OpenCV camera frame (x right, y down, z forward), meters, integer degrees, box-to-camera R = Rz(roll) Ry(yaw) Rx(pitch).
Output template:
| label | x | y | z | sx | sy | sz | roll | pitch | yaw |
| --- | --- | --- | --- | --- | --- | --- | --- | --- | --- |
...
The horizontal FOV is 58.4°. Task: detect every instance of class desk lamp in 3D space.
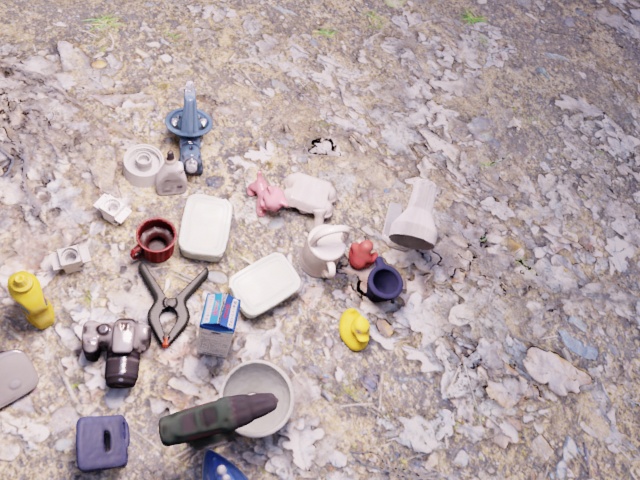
| label | x | y | z | sx | sy | sz | roll | pitch | yaw |
| --- | --- | --- | --- | --- | --- | --- | --- | --- | --- |
| desk lamp | 0.236 | -0.050 | 1.491 | 0.118 | 0.213 | 0.203 | 17 | 61 | -6 |

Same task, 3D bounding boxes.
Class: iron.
| label | x | y | z | sx | sy | sz | roll | pitch | yaw |
| --- | --- | --- | --- | --- | --- | --- | --- | --- | --- |
| iron | -0.167 | 0.528 | 1.137 | 0.119 | 0.141 | 0.258 | -24 | 73 | -24 |

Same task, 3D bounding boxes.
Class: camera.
| label | x | y | z | sx | sy | sz | roll | pitch | yaw |
| --- | --- | --- | --- | --- | --- | --- | --- | --- | --- |
| camera | -0.439 | 0.244 | 1.229 | 0.143 | 0.100 | 0.137 | 3 | 64 | -13 |

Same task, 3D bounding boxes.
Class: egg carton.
| label | x | y | z | sx | sy | sz | roll | pitch | yaw |
| --- | --- | --- | --- | --- | --- | --- | --- | --- | --- |
| egg carton | -0.031 | -0.118 | 1.536 | 0.150 | 0.069 | 0.107 | 17 | 61 | -6 |

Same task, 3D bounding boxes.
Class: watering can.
| label | x | y | z | sx | sy | sz | roll | pitch | yaw |
| --- | --- | --- | --- | --- | --- | --- | --- | --- | --- |
| watering can | 0.011 | 0.005 | 1.414 | 0.101 | 0.194 | 0.172 | -28 | 74 | -25 |

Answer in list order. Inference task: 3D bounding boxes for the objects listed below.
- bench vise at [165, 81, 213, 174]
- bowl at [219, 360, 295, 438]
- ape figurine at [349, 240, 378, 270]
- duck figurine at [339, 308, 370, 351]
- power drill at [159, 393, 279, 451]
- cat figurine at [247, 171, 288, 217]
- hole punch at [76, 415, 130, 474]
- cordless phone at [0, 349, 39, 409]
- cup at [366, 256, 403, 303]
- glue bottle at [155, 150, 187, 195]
| label | x | y | z | sx | sy | sz | roll | pitch | yaw |
| --- | --- | --- | --- | --- | --- | --- | --- | --- | --- |
| bench vise | -0.318 | -0.282 | 1.454 | 0.122 | 0.219 | 0.207 | -20 | 71 | -22 |
| bowl | -0.143 | 0.356 | 1.267 | 0.167 | 0.074 | 0.167 | 6 | 63 | -12 |
| ape figurine | 0.114 | 0.031 | 1.488 | 0.077 | 0.092 | 0.076 | 43 | 62 | 8 |
| duck figurine | 0.092 | 0.211 | 1.396 | 0.078 | 0.086 | 0.104 | -8 | 66 | -18 |
| power drill | -0.209 | 0.369 | 1.167 | 0.230 | 0.208 | 0.075 | -10 | 67 | -19 |
| cat figurine | -0.134 | -0.121 | 1.482 | 0.067 | 0.117 | 0.127 | -21 | 71 | -23 |
| hole punch | -0.437 | 0.407 | 1.154 | 0.101 | 0.091 | 0.108 | -5 | 65 | -17 |
| cordless phone | -0.645 | 0.265 | 1.115 | 0.148 | 0.185 | 0.094 | -31 | 75 | -26 |
| cup | 0.151 | 0.109 | 1.457 | 0.092 | 0.095 | 0.117 | -6 | 66 | -17 |
| glue bottle | -0.367 | -0.169 | 1.412 | 0.078 | 0.173 | 0.037 | -6 | 66 | -17 |
